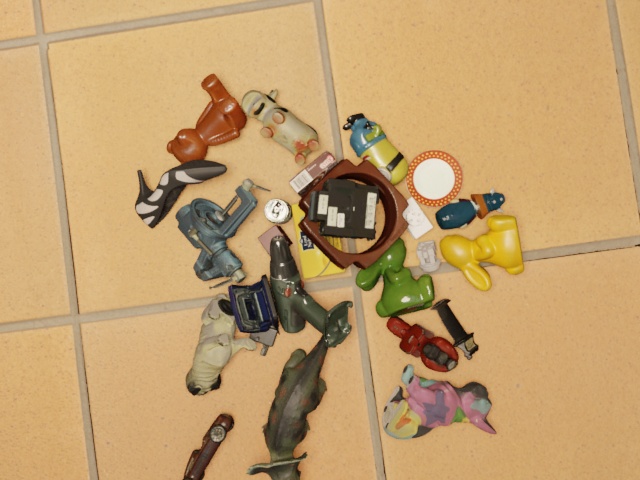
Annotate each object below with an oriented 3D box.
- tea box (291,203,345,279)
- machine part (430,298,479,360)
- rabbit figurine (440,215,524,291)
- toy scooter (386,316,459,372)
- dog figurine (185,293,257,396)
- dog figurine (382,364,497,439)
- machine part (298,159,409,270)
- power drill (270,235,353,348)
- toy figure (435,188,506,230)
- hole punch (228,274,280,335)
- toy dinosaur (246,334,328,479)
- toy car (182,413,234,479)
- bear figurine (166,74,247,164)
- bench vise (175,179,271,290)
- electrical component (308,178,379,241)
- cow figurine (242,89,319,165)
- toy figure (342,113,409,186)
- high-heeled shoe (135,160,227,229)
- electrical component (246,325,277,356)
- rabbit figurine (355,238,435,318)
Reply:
[{"bbox_3d":[-0.002,-0.004,1.208,0.098,0.068,0.169,-11,90,1],"label":"tea box"},{"bbox_3d":[0.303,0.195,1.194,0.039,0.084,0.139,-40,77,33],"label":"machine part"},{"bbox_3d":[0.354,0.025,1.185,0.173,0.122,0.162,-5,98,16],"label":"rabbit figurine"},{"bbox_3d":[0.227,0.229,1.161,0.184,0.135,0.075,33,89,1],"label":"toy scooter"},{"bbox_3d":[-0.249,0.236,1.212,0.121,0.172,0.190,28,120,-31],"label":"dog figurine"},{"bbox_3d":[0.267,0.379,1.173,0.219,0.108,0.191,27,90,0],"label":"dog figurine"},{"bbox_3d":[0.069,-0.053,1.138,0.201,0.087,0.201,46,79,-5],"label":"machine part"},{"bbox_3d":[-0.030,0.121,1.128,0.208,0.086,0.231,24,129,34],"label":"power drill"},{"bbox_3d":[0.336,-0.070,1.198,0.154,0.058,0.064,-21,126,-2],"label":"toy figure"},{"bbox_3d":[-0.141,0.145,1.176,0.092,0.115,0.142,-19,73,-5],"label":"hole punch"},{"bbox_3d":[-0.055,0.358,1.144,0.131,0.192,0.404,14,91,1],"label":"toy dinosaur"},{"bbox_3d":[-0.258,0.478,1.202,0.053,0.089,0.202,31,92,1],"label":"toy car"},{"bbox_3d":[-0.265,-0.250,1.196,0.196,0.131,0.120,-34,66,-1],"label":"bear figurine"},{"bbox_3d":[-0.209,-0.027,1.179,0.240,0.129,0.224,-47,66,22],"label":"bench vise"},{"bbox_3d":[0.046,-0.060,1.062,0.134,0.058,0.115,8,83,-9],"label":"electrical component"},{"bbox_3d":[-0.088,-0.264,1.198,0.195,0.127,0.085,36,114,-13],"label":"cow figurine"},{"bbox_3d":[0.126,-0.201,1.200,0.089,0.082,0.180,-31,86,3],"label":"toy figure"},{"bbox_3d":[-0.307,-0.095,1.189,0.249,0.086,0.145,-1,114,20],"label":"high-heeled shoe"},{"bbox_3d":[-0.132,0.215,1.233,0.063,0.021,0.094,20,90,3],"label":"electrical component"},{"bbox_3d":[0.162,0.080,1.194,0.159,0.121,0.170,-18,70,9],"label":"rabbit figurine"}]
